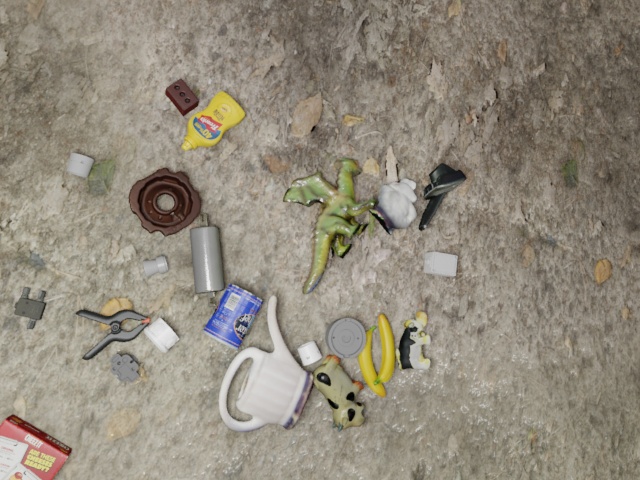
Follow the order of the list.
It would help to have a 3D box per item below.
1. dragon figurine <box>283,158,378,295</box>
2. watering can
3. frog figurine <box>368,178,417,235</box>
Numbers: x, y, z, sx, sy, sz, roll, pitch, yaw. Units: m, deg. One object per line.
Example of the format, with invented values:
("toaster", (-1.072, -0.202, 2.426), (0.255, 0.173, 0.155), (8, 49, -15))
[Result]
("dragon figurine", (0.004, -0.073, 1.446), (0.244, 0.120, 0.415), (38, 71, 10))
("watering can", (-0.115, 0.336, 1.320), (0.223, 0.104, 0.349), (27, 84, -12))
("frog figurine", (0.230, -0.110, 1.493), (0.160, 0.121, 0.138), (-42, 76, -6))
